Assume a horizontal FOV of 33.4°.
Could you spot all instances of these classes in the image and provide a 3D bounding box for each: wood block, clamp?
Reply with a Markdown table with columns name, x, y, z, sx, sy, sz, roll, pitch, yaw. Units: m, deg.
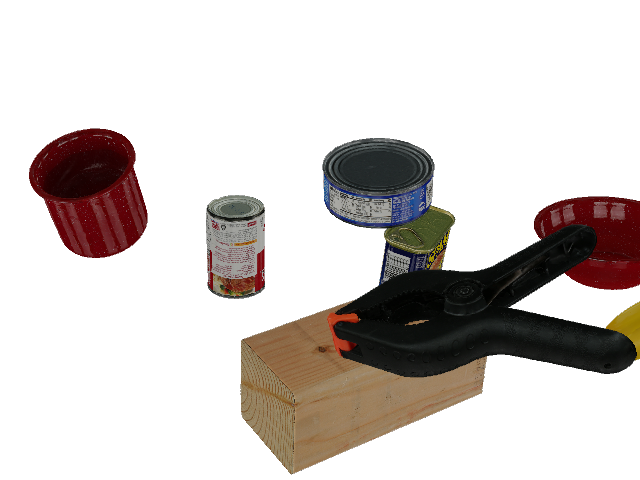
| name | x | y | z | sx | sy | sz | roll | pitch | yaw |
| --- | --- | --- | --- | --- | --- | --- | --- | --- | --- |
| wood block | 0.040 | 0.112 | 0.945 | 0.205 | 0.090 | 0.091 | -17 | 36 | -28 |
| clamp | 0.092 | 0.047 | 0.608 | 0.171 | 0.039 | 0.120 | -17 | 28 | 2 |

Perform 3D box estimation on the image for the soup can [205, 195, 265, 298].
| name | x | y | z | sx | sy | sz | roll | pitch | yaw |
| --- | --- | --- | --- | --- | --- | --- | --- | --- | --- |
| soup can | -0.098 | 0.007 | 1.231 | 0.068 | 0.102 | 0.068 | 1 | 25 | -1 |

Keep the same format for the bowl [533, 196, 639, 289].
| name | x | y | z | sx | sy | sz | roll | pitch | yaw |
| --- | --- | --- | --- | --- | --- | --- | --- | --- | --- |
| bowl | 0.312 | 0.008 | 1.160 | 0.162 | 0.055 | 0.162 | -2 | 27 | 1 |

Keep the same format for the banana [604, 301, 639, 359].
| name | x | y | z | sx | sy | sz | roll | pitch | yaw |
| --- | --- | --- | --- | --- | --- | --- | --- | --- | --- |
| banana | 0.285 | 0.056 | 0.751 | 0.198 | 0.037 | 0.069 | -2 | 33 | 0 |

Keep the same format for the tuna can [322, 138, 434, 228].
| name | x | y | z | sx | sy | sz | roll | pitch | yaw |
| --- | --- | --- | --- | --- | --- | --- | --- | --- | --- |
| tuna can | 0.045 | -0.045 | 0.824 | 0.086 | 0.034 | 0.086 | -1 | 33 | 1 |

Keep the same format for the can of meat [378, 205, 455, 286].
| name | x | y | z | sx | sy | sz | roll | pitch | yaw |
| --- | --- | --- | --- | --- | --- | --- | --- | --- | --- |
| can of meat | 0.104 | 0.019 | 1.181 | 0.057 | 0.084 | 0.102 | 19 | 33 | 18 |

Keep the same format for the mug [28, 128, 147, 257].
| name | x | y | z | sx | sy | sz | roll | pitch | yaw |
| --- | --- | --- | --- | --- | --- | --- | --- | --- | --- |
| mug | -0.202 | -0.048 | 0.955 | 0.093 | 0.117 | 0.081 | -8 | -43 | 1 |
